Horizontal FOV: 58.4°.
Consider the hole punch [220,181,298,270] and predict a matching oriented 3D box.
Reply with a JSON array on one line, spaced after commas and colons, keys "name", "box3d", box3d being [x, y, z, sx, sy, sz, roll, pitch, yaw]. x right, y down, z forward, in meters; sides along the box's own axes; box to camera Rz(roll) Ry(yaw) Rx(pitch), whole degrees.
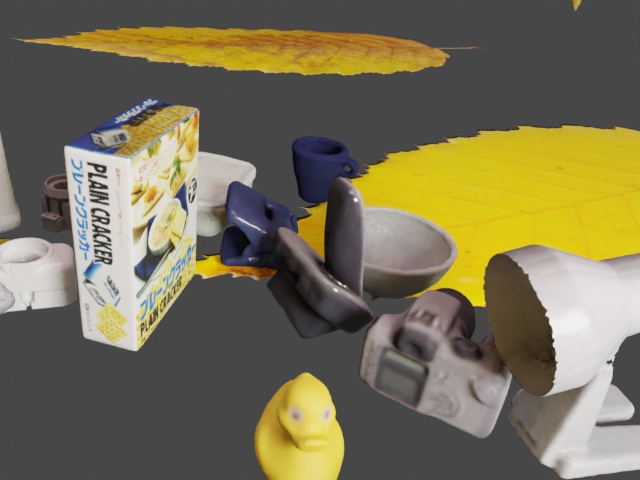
[{"name": "hole punch", "box3d": [-0.078, -0.022, 0.756, 0.101, 0.091, 0.108, 4, 30, -8]}]

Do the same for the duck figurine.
[{"name": "duck figurine", "box3d": [-0.014, 0.150, 0.482, 0.077, 0.086, 0.104, 1, 31, -13]}]

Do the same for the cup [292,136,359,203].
[{"name": "cup", "box3d": [0.007, -0.104, 0.915, 0.117, 0.095, 0.092, 25, 34, 26]}]

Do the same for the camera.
[{"name": "camera", "box3d": [0.131, 0.103, 0.588, 0.142, 0.101, 0.137, 22, 32, 21]}]

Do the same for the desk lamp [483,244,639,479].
[{"name": "desk lamp", "box3d": [0.237, 0.100, 0.508, 0.203, 0.213, 0.117, 0, 31, -15]}]

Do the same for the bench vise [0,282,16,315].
[{"name": "bench vise", "box3d": [-0.348, 0.056, 0.421, 0.121, 0.220, 0.208, 17, 31, 14]}]

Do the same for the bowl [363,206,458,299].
[{"name": "bowl", "box3d": [0.086, 0.025, 0.735, 0.167, 0.075, 0.167, 7, 30, -4]}]

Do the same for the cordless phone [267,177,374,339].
[{"name": "cordless phone", "box3d": [0.006, 0.002, 0.642, 0.094, 0.185, 0.147, -11, 36, -31]}]
